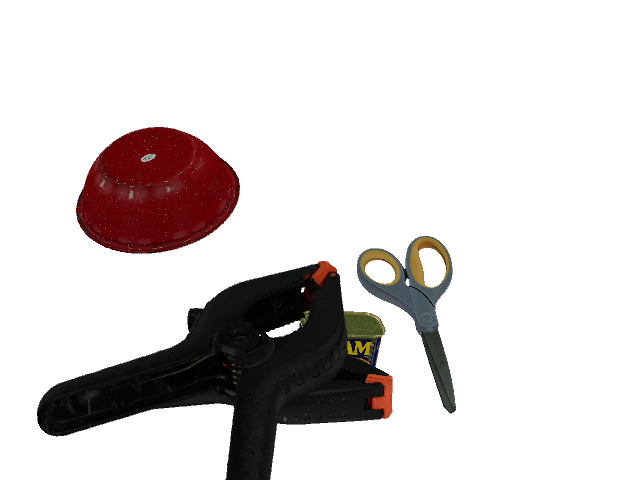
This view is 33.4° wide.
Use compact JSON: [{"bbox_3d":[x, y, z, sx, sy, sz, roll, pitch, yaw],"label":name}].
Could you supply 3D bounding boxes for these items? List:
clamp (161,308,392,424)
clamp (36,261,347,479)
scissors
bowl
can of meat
[{"bbox_3d":[-0.046,0.093,0.782,0.210,0.036,0.164,4,19,15],"label":"clamp"},{"bbox_3d":[-0.034,0.067,0.511,0.120,0.039,0.171,32,48,28],"label":"clamp"},{"bbox_3d":[0.073,0.066,0.928,0.096,0.016,0.201,4,42,7],"label":"scissors"},{"bbox_3d":[-0.161,-0.060,1.026,0.162,0.055,0.162,-4,43,3],"label":"bowl"},{"bbox_3d":[0.019,0.134,1.275,0.102,0.084,0.057,3,25,-14],"label":"can of meat"}]
